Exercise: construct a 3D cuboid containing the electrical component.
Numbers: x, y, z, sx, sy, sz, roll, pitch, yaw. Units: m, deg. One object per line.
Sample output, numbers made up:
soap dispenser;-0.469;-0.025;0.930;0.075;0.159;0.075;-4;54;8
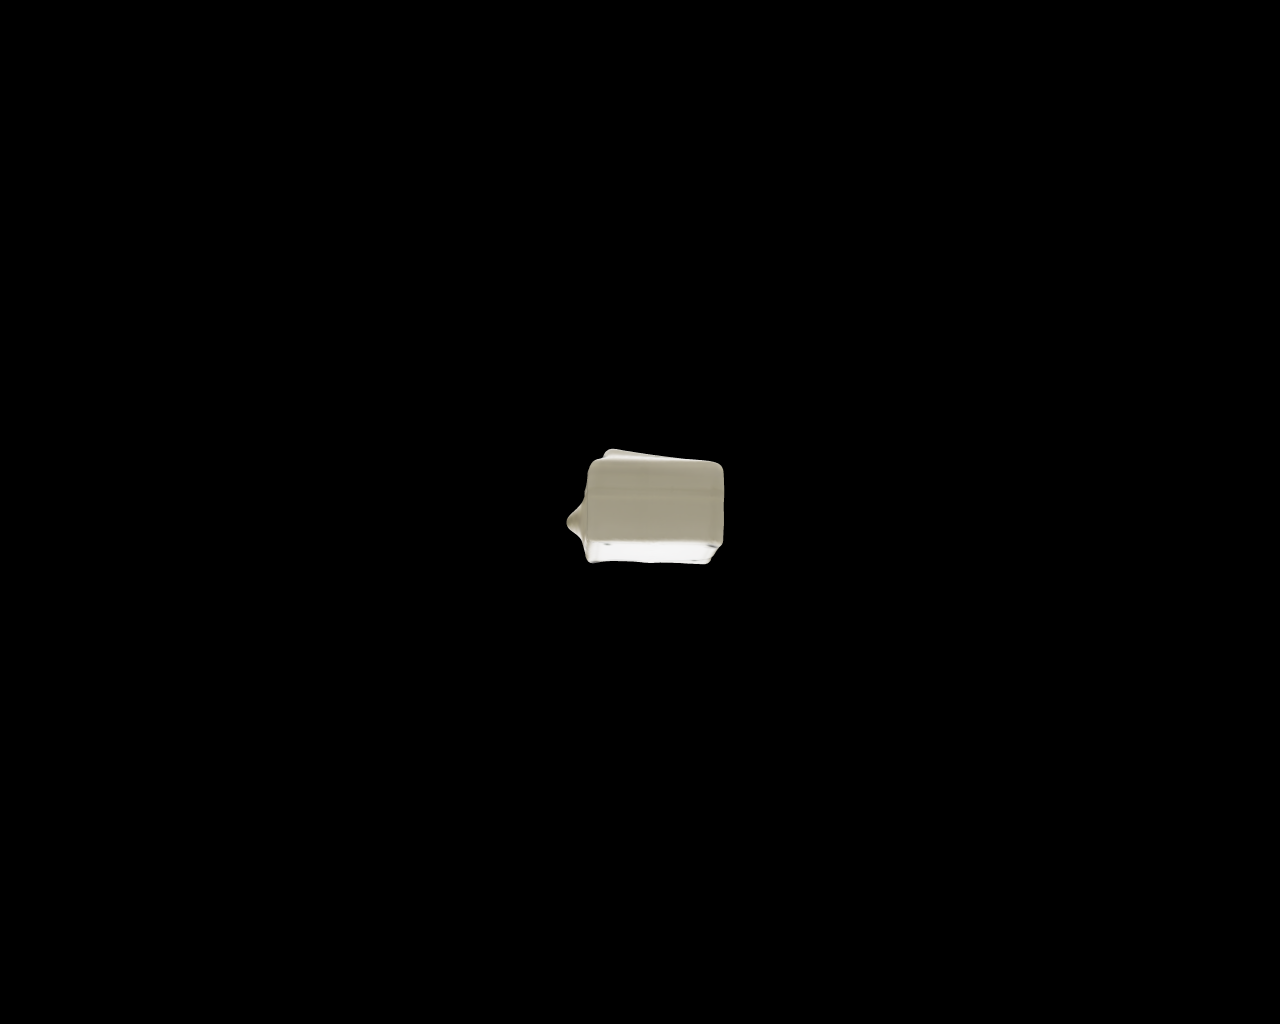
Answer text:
electrical component;0.001;-0.003;0.650;0.096;0.061;0.061;1;-15;-5
